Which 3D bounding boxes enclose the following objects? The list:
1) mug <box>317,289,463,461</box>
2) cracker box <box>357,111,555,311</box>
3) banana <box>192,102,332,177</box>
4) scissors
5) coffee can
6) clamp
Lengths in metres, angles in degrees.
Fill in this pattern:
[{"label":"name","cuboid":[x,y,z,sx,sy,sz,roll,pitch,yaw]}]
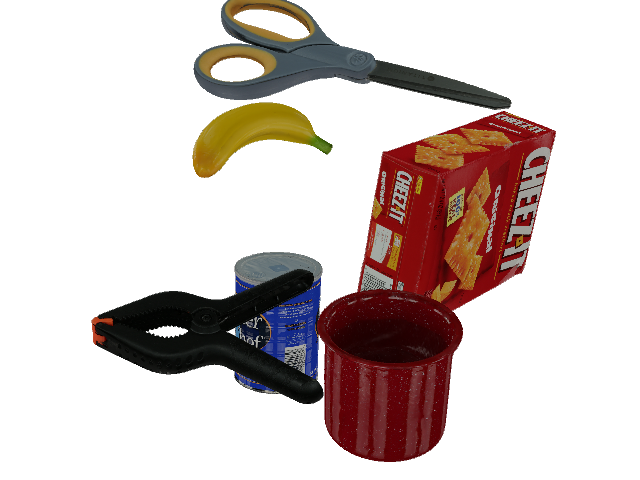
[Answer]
[{"label":"mug","cuboid":[0.051,0.085,0.707,0.093,0.081,0.117,23,35,35]},{"label":"cracker box","cuboid":[0.132,-0.021,1.016,0.072,0.164,0.213,27,31,33]},{"label":"banana","cuboid":[-0.065,-0.103,1.041,0.070,0.037,0.197,42,34,23]},{"label":"scissors","cuboid":[0.006,-0.098,0.650,0.202,0.096,0.016,32,-28,28]},{"label":"coffee can","cuboid":[-0.051,0.096,1.264,0.103,0.140,0.103,2,19,-1]},{"label":"clamp","cuboid":[-0.096,0.088,0.950,0.209,0.036,0.164,-3,37,-10]}]
